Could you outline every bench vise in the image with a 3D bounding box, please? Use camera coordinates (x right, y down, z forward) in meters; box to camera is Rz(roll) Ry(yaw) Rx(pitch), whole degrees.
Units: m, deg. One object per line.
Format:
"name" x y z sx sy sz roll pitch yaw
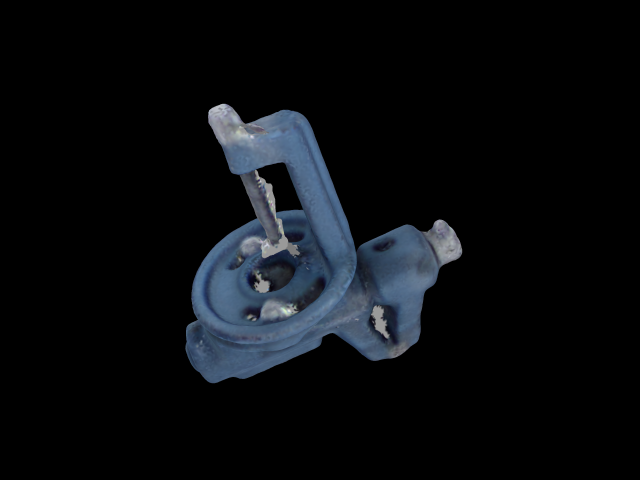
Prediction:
"bench vise" -0.003 -0.005 0.408 0.208 0.220 0.121 -23 44 -27
